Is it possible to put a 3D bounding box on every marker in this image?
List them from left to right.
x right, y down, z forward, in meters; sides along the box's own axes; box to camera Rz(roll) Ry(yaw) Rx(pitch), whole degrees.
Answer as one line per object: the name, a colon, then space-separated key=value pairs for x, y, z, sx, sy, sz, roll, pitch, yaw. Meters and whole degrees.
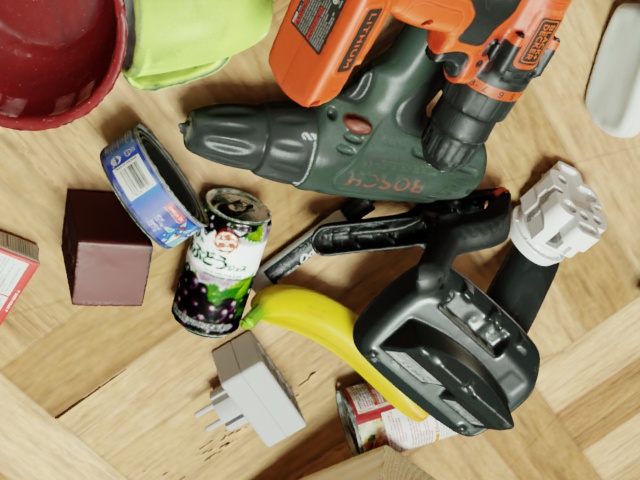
marker: x=-0.006 y=0.001 z=0.840 sx=0.121 sy=0.020 sz=0.020 roll=-37 pitch=124 yaw=6

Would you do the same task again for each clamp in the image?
clamp: x=0.093 y=-0.003 z=0.802 sx=0.171 sy=0.120 sz=0.039 roll=-18 pitch=123 yaw=-29

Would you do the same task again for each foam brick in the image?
foam brick: x=-0.153 y=0.006 z=0.760 sx=0.051 sy=0.078 sz=0.053 roll=2 pitch=119 yaw=-21

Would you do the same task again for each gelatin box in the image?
gelatin box: x=-0.258 y=0.022 z=0.765 sx=0.089 sy=0.030 sz=0.073 roll=26 pitch=111 yaw=-29

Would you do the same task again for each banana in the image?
banana: x=0.013 y=0.083 z=0.855 sx=0.197 sy=0.069 sz=0.037 roll=30 pitch=139 yaw=-28

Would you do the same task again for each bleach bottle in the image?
bleach bottle: x=0.342 y=-0.132 z=0.847 sx=0.250 sy=0.068 sz=0.103 roll=-1 pitch=121 yaw=-20

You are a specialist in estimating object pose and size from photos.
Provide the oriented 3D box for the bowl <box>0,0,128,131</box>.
bowl: x=-0.184 y=-0.150 z=0.649 sx=0.162 sy=0.055 sz=0.162 roll=7 pitch=124 yaw=11

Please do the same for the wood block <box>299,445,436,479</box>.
wood block: x=0.001 y=0.262 z=0.911 sx=0.206 sy=0.090 sz=0.090 roll=-29 pitch=129 yaw=30

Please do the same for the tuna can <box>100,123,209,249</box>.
tuna can: x=-0.115 y=-0.036 z=0.742 sx=0.034 sy=0.086 sz=0.086 roll=-33 pitch=124 yaw=5

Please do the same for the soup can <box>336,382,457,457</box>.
soup can: x=0.072 y=0.148 z=0.924 sx=0.102 sy=0.068 sz=0.068 roll=-16 pitch=123 yaw=-9

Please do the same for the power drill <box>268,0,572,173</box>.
power drill: x=0.063 y=-0.118 z=0.655 sx=0.187 sy=0.057 sz=0.185 roll=-4 pitch=132 yaw=-39
